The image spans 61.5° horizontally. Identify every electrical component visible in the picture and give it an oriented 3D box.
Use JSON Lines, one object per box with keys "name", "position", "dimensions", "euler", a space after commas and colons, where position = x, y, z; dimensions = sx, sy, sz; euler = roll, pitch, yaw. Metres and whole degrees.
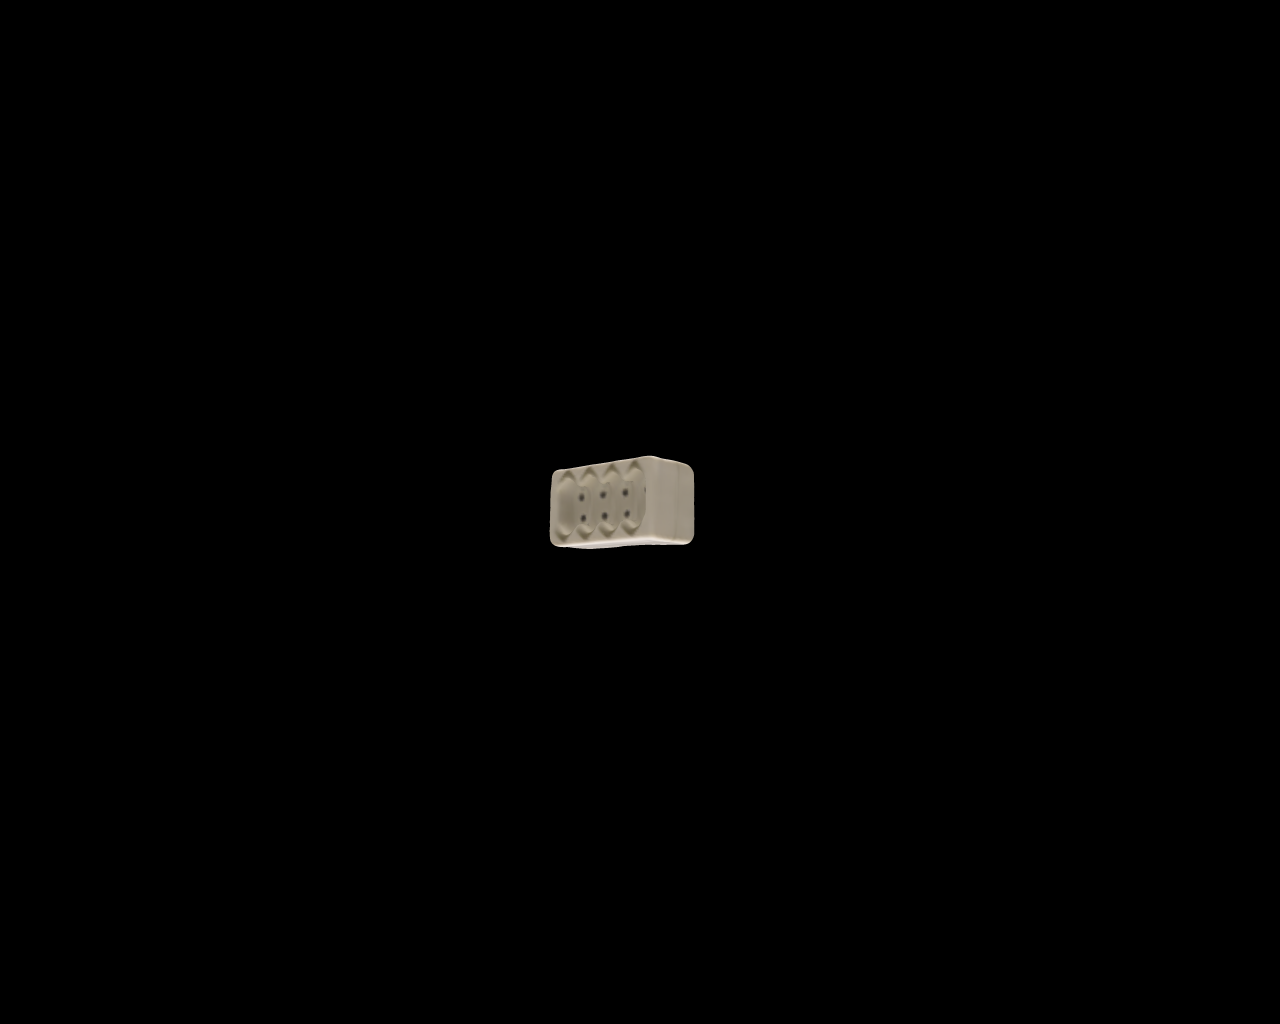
{"name": "electrical component", "position": [0.001, -0.003, 0.650], "dimensions": [0.083, 0.047, 0.076], "euler": [-5, -8, 40]}
